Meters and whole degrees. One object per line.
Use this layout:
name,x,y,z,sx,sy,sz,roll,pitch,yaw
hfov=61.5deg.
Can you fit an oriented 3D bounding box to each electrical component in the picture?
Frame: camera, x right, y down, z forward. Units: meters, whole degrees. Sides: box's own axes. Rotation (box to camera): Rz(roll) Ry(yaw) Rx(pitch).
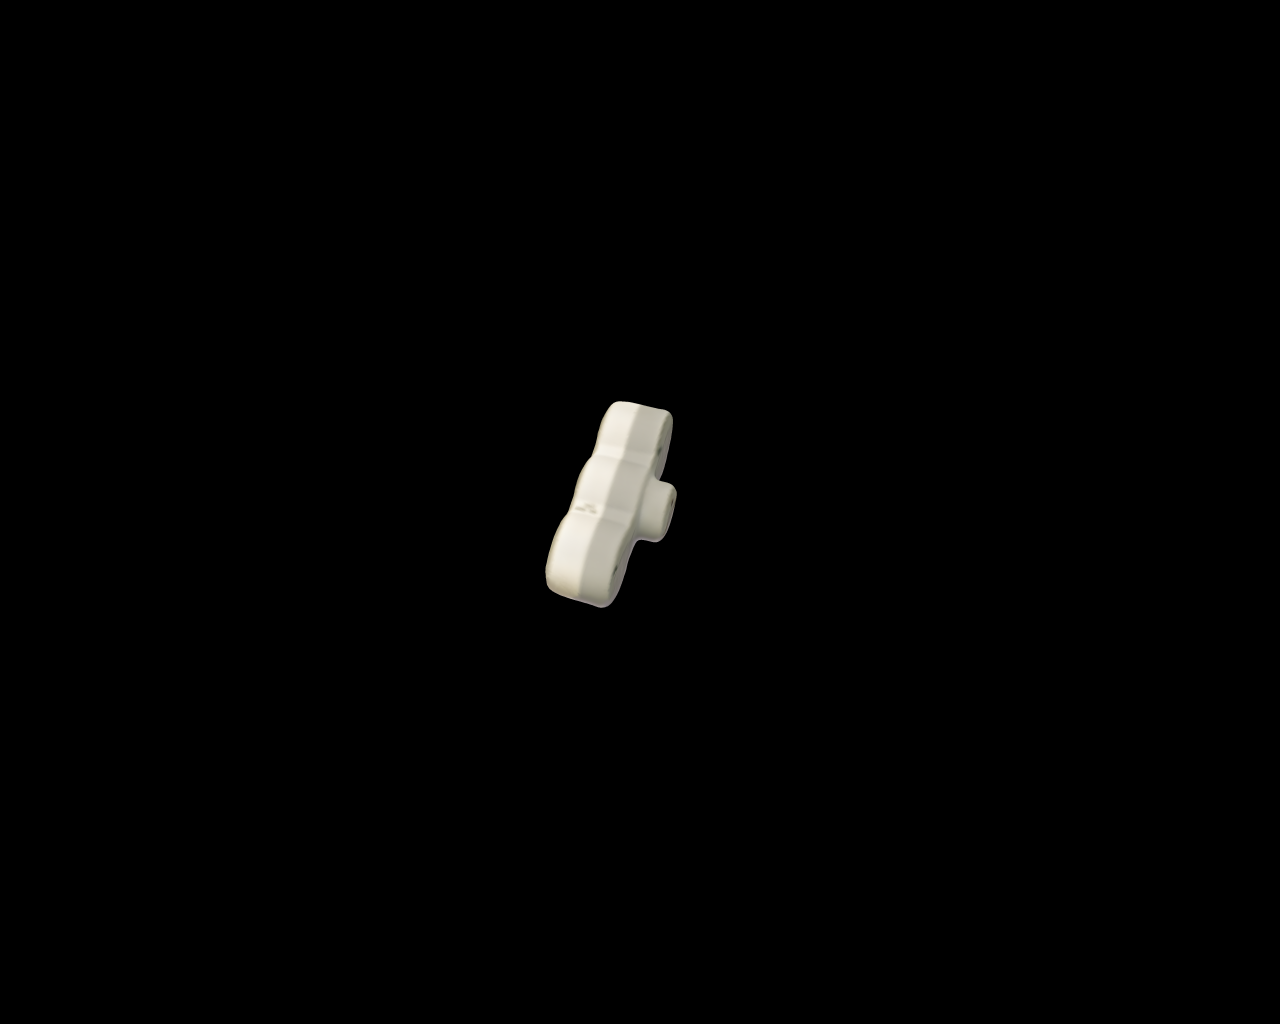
electrical component,0.001,-0.003,0.650,0.074,0.138,0.052,15,-32,9
